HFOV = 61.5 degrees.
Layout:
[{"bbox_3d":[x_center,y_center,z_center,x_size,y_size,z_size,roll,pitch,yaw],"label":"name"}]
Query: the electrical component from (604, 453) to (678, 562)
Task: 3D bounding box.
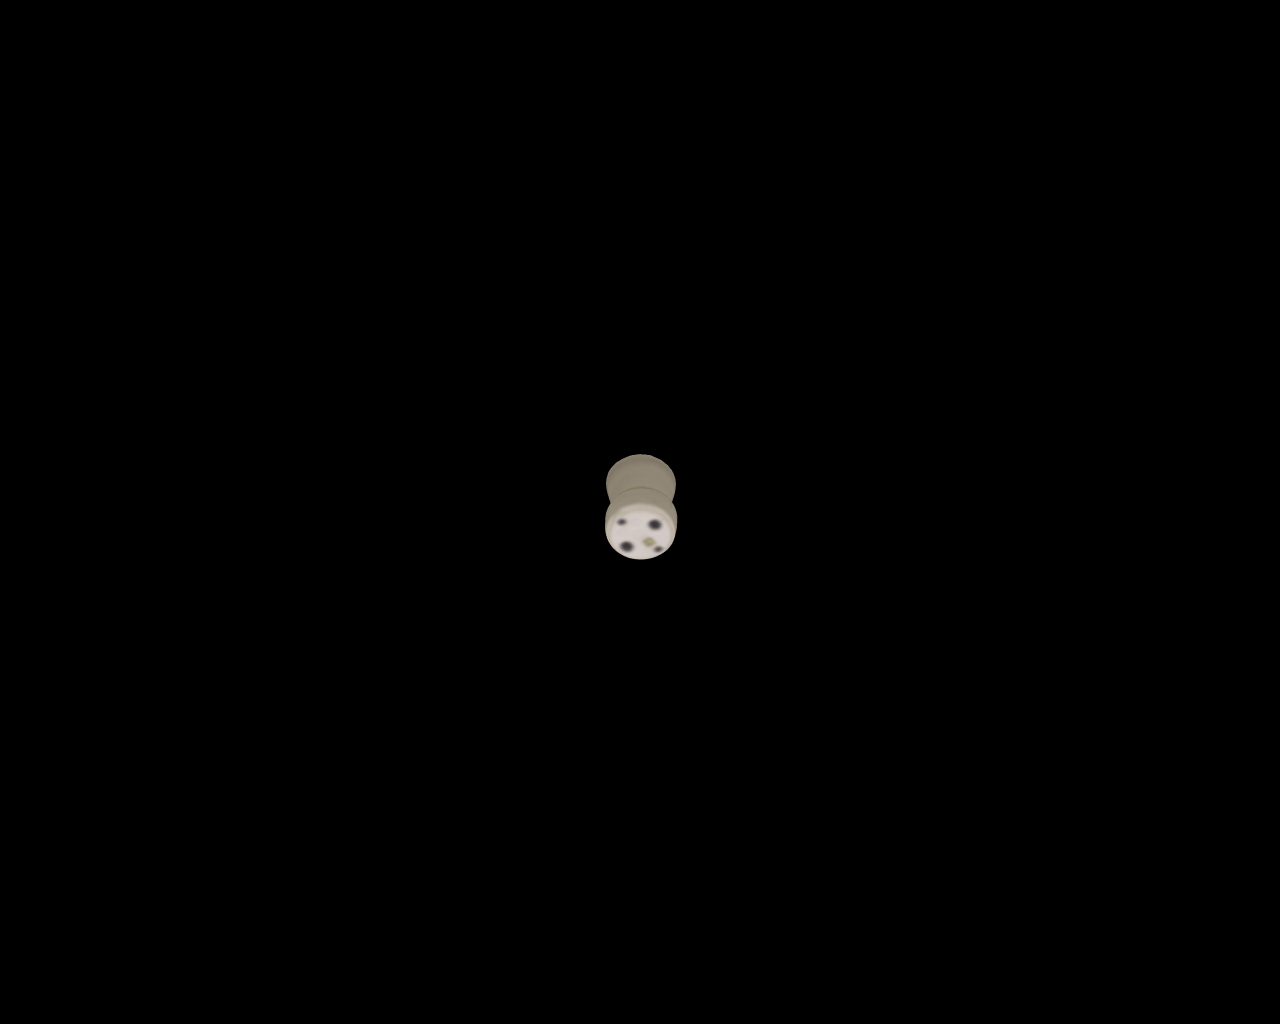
[{"bbox_3d":[0.001,-0.003,0.650,0.045,0.044,0.055,0,36,0],"label":"electrical component"}]
